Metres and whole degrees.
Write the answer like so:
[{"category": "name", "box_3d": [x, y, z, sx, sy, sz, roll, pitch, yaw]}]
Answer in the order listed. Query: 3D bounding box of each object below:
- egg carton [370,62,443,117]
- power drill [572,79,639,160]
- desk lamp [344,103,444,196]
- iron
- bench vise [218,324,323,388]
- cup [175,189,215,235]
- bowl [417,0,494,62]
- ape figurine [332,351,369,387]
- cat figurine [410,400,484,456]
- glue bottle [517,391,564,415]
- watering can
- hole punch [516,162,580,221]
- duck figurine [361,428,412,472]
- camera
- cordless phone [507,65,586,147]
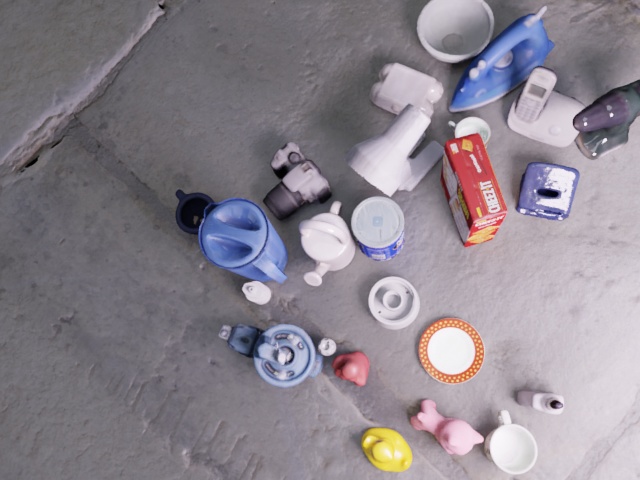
[{"category": "egg carton", "box_3d": [0.189, -0.324, 1.263, 0.150, 0.069, 0.107, 26, 82, 13]}, {"category": "power drill", "box_3d": [0.573, -0.236, 1.113, 0.229, 0.208, 0.075, -28, 74, 1]}, {"category": "desk lamp", "box_3d": [0.154, -0.176, 1.159, 0.117, 0.214, 0.203, 41, 86, 15]}, {"category": "iron", "box_3d": [0.377, -0.381, 1.211, 0.258, 0.141, 0.118, -41, 74, -2]}, {"category": "bench vise", "box_3d": [-0.108, 0.221, 1.104, 0.207, 0.220, 0.121, 1, 77, 9]}, {"category": "cup", "box_3d": [-0.266, -0.057, 1.256, 0.092, 0.095, 0.117, -43, 75, -3]}, {"category": "bowl", "box_3d": [0.299, -0.461, 1.276, 0.167, 0.075, 0.167, -2, 77, 8]}, {"category": "ape figurine", "box_3d": [0.063, 0.256, 1.136, 0.076, 0.092, 0.077, -36, 74, -1]}, {"category": "cat figurine", "box_3d": [0.235, 0.357, 1.074, 0.127, 0.118, 0.067, 29, 83, 14]}, {"category": "glue bottle", "box_3d": [0.409, 0.294, 1.034, 0.078, 0.173, 0.037, 5, 78, 10]}, {"category": "watering can", "box_3d": [0.013, 0.005, 1.149, 0.101, 0.194, 0.173, -7, 76, 7]}, {"category": "hole punch", "box_3d": [0.461, -0.097, 1.159, 0.108, 0.091, 0.101, 11, 79, 11]}, {"category": "duck figurine", "box_3d": [0.126, 0.405, 1.096, 0.104, 0.086, 0.077, 29, 83, 14]}, {"category": "camera", "box_3d": [-0.067, -0.121, 1.238, 0.137, 0.101, 0.143, -41, 75, -2]}, {"category": "cordless phone", "box_3d": [0.465, -0.272, 1.150, 0.147, 0.185, 0.094, 22, 81, 13]}]
